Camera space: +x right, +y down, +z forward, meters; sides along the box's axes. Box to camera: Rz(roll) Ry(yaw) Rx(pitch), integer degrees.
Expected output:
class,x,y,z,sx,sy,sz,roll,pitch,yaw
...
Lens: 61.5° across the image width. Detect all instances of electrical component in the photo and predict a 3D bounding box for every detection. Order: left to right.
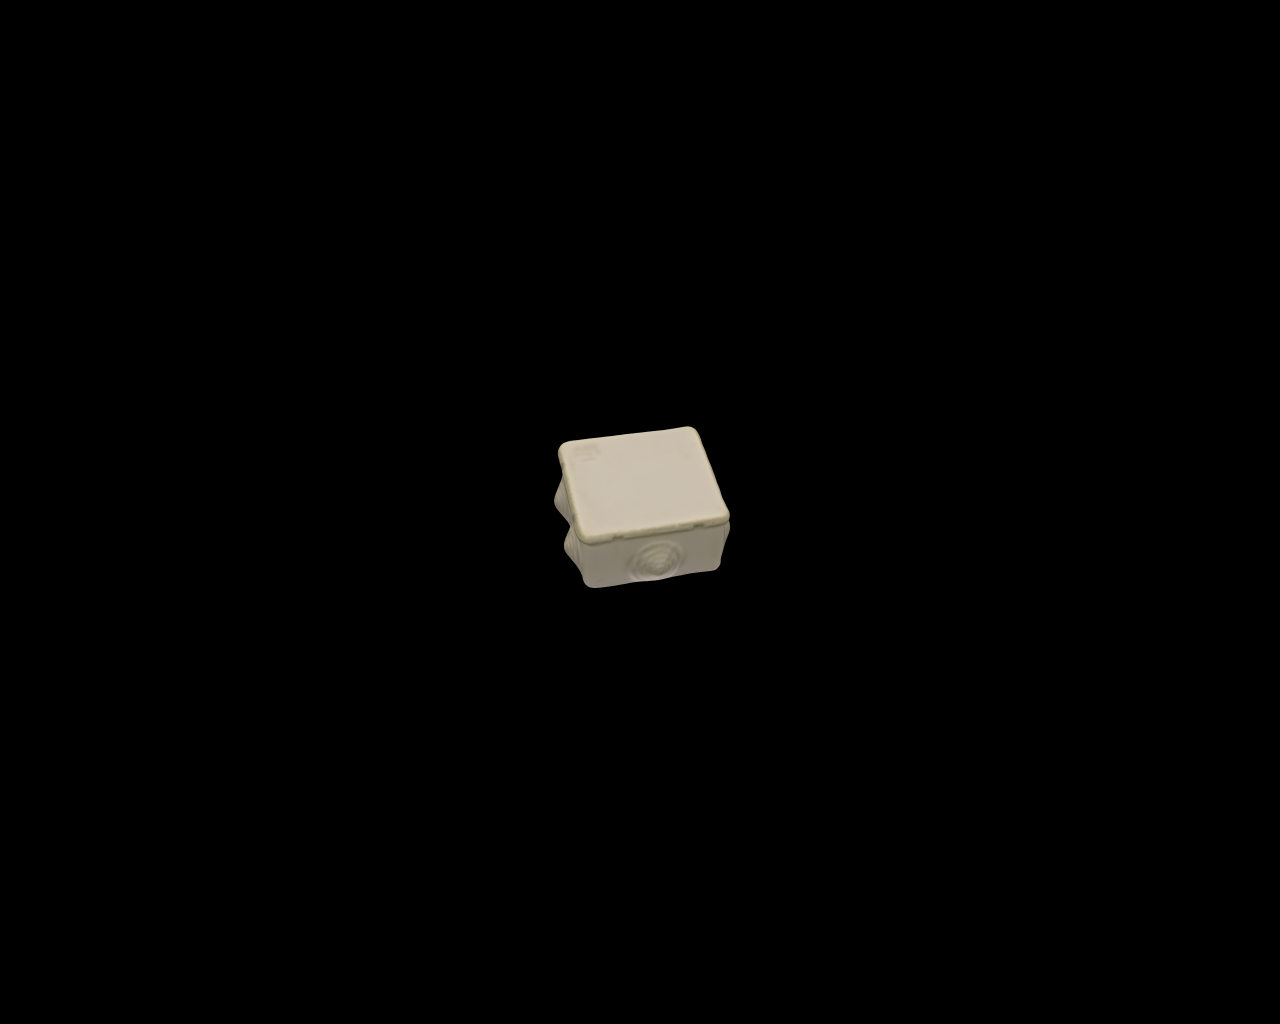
class,x,y,z,sx,sy,sz,roll,pitch,yaw
electrical component,0.001,-0.003,0.650,0.100,0.048,0.100,-8,44,-8
